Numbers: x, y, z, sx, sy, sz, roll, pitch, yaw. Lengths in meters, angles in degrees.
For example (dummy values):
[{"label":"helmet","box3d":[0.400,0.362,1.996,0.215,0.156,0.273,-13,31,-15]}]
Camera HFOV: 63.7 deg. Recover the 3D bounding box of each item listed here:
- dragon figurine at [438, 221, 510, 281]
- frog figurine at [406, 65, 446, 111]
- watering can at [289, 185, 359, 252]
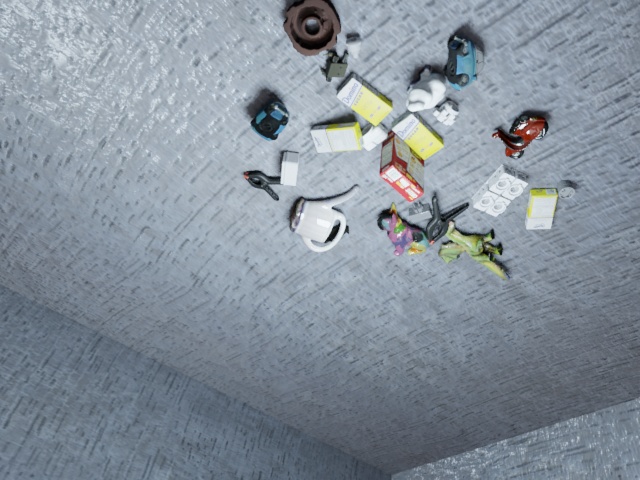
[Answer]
[{"label":"dragon figurine","box3d":[0.616,0.054,2.142,0.242,0.125,0.403,-6,133,38]},{"label":"frog figurine","box3d":[0.336,-0.455,1.629,0.136,0.163,0.121,-29,125,31]},{"label":"watering can","box3d":[0.006,-0.104,2.068,0.224,0.106,0.341,20,119,-7]}]
